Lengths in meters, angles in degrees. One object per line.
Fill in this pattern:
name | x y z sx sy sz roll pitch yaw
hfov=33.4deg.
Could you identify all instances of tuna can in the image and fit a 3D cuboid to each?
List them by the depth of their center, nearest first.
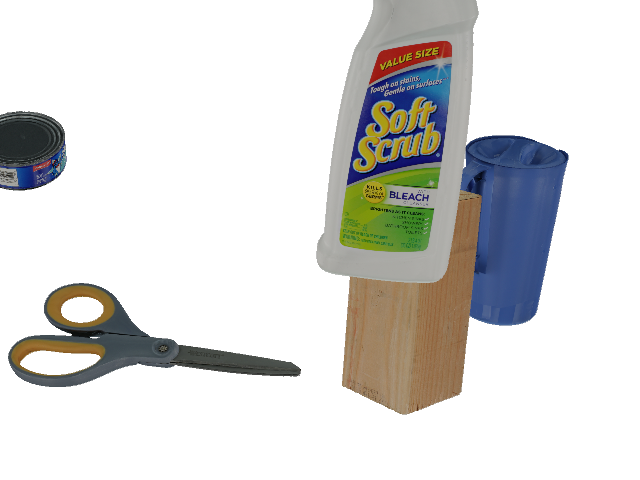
tuna can | -0.289 -0.086 1.029 0.086 0.034 0.086 3 42 -3

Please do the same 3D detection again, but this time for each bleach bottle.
bleach bottle | 0.054 -0.097 0.751 0.102 0.251 0.068 6 24 8

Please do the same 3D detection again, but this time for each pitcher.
pitcher | 0.243 -0.010 1.433 0.149 0.243 0.145 4 24 4

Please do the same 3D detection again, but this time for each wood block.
wood block | 0.088 0.052 1.046 0.090 0.206 0.090 -11 22 -43

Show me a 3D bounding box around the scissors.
scissors | -0.117 0.064 0.753 0.201 0.096 0.016 -5 -43 0
